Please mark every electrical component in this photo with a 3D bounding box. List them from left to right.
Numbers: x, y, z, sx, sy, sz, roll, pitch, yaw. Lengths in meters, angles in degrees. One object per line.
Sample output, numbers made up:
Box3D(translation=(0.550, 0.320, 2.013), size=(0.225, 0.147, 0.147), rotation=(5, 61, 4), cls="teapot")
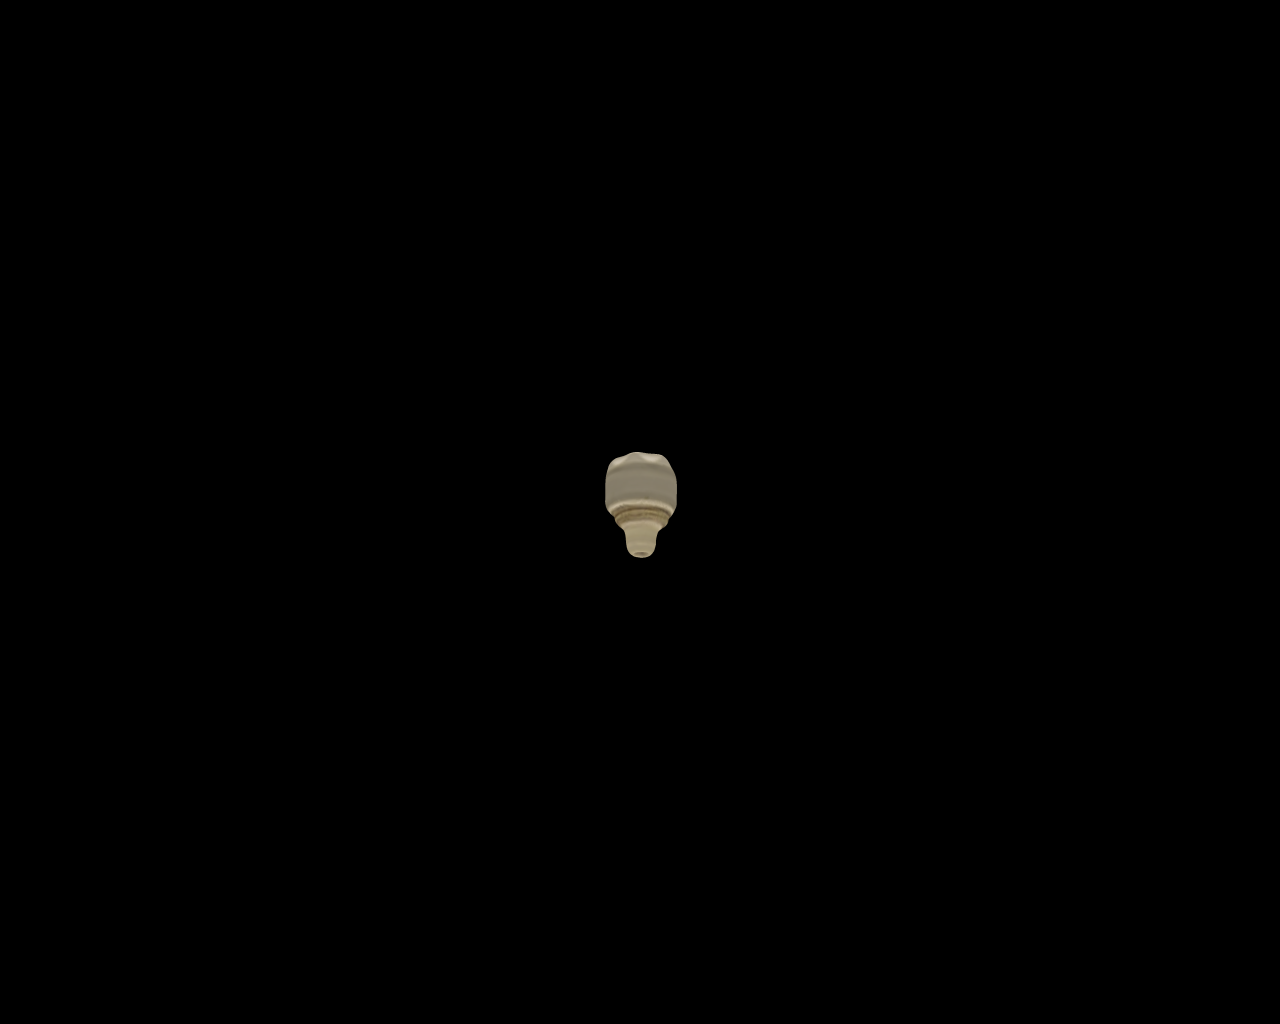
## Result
Box3D(translation=(0.001, -0.003, 0.650), size=(0.043, 0.062, 0.043), rotation=(0, -21, 0), cls="electrical component")
